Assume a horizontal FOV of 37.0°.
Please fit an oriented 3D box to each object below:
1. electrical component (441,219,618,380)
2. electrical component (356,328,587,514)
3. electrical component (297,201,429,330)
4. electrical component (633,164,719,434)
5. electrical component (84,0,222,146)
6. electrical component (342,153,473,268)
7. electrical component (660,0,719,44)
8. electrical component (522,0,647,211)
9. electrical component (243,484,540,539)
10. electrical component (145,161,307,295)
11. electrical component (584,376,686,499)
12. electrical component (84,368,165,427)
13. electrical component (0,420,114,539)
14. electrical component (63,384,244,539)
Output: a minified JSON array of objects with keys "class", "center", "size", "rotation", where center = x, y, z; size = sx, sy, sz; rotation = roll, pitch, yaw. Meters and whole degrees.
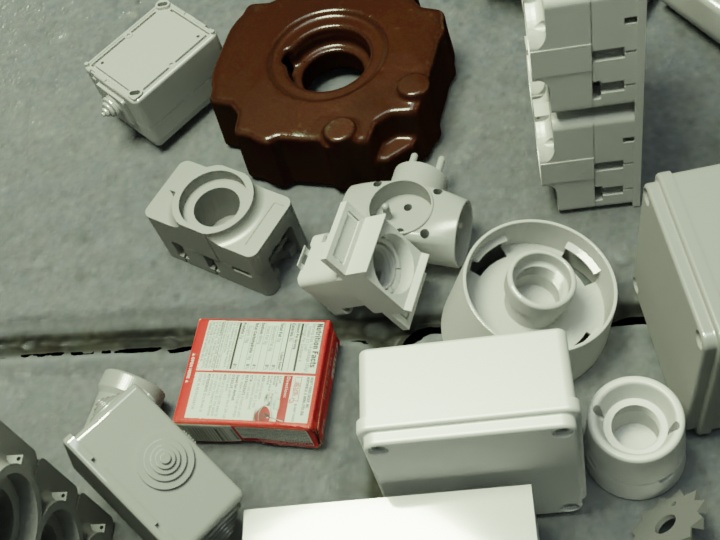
[{"class":"electrical component","center":[0.101,0.021,0.639],"size":[0.099,0.064,0.099],"rotation":[1,58,-2]},{"class":"electrical component","center":[0.061,0.085,0.566],"size":[0.109,0.108,0.056],"rotation":[-7,54,9]},{"class":"electrical component","center":[0.000,0.000,0.657],"size":[0.064,0.081,0.042],"rotation":[-10,50,41]},{"class":"electrical component","center":[0.192,0.016,0.580],"size":[0.056,0.108,0.108],"rotation":[-11,56,3]},{"class":"electrical component","center":[-0.149,-0.138,0.787],"size":[0.062,0.061,0.096],"rotation":[36,72,28]},{"class":"electrical component","center":[0.034,-0.043,0.693],"size":[0.077,0.044,0.079],"rotation":[9,61,18]},{"class":"electrical component","center":[0.260,-0.194,0.738],"size":[0.079,0.043,0.077],"rotation":[-34,57,-9]},{"class":"electrical component","center":[0.130,-0.131,0.641],"size":[0.060,0.186,0.105],"rotation":[-6,57,9]},{"class":"electrical component","center":[0.019,0.169,0.550],"size":[0.150,0.061,0.089],"rotation":[-7,57,9]},{"class":"electrical component","center":[-0.089,-0.031,0.707],"size":[0.089,0.055,0.050],"rotation":[21,65,24]},{"class":"electrical component","center":[0.148,0.089,0.580],"size":[0.055,0.047,0.055],"rotation":[-6,57,9]},{"class":"electrical component","center":[-0.146,0.089,0.654],"size":[0.040,0.040,0.046],"rotation":[13,67,21]},{"class":"electrical component","center":[-0.184,0.148,0.557],"size":[0.062,0.150,0.089],"rotation":[-5,57,11]},{"class":"electrical component","center":[-0.111,0.114,0.585],"size":[0.100,0.099,0.048],"rotation":[44,69,6]}]
